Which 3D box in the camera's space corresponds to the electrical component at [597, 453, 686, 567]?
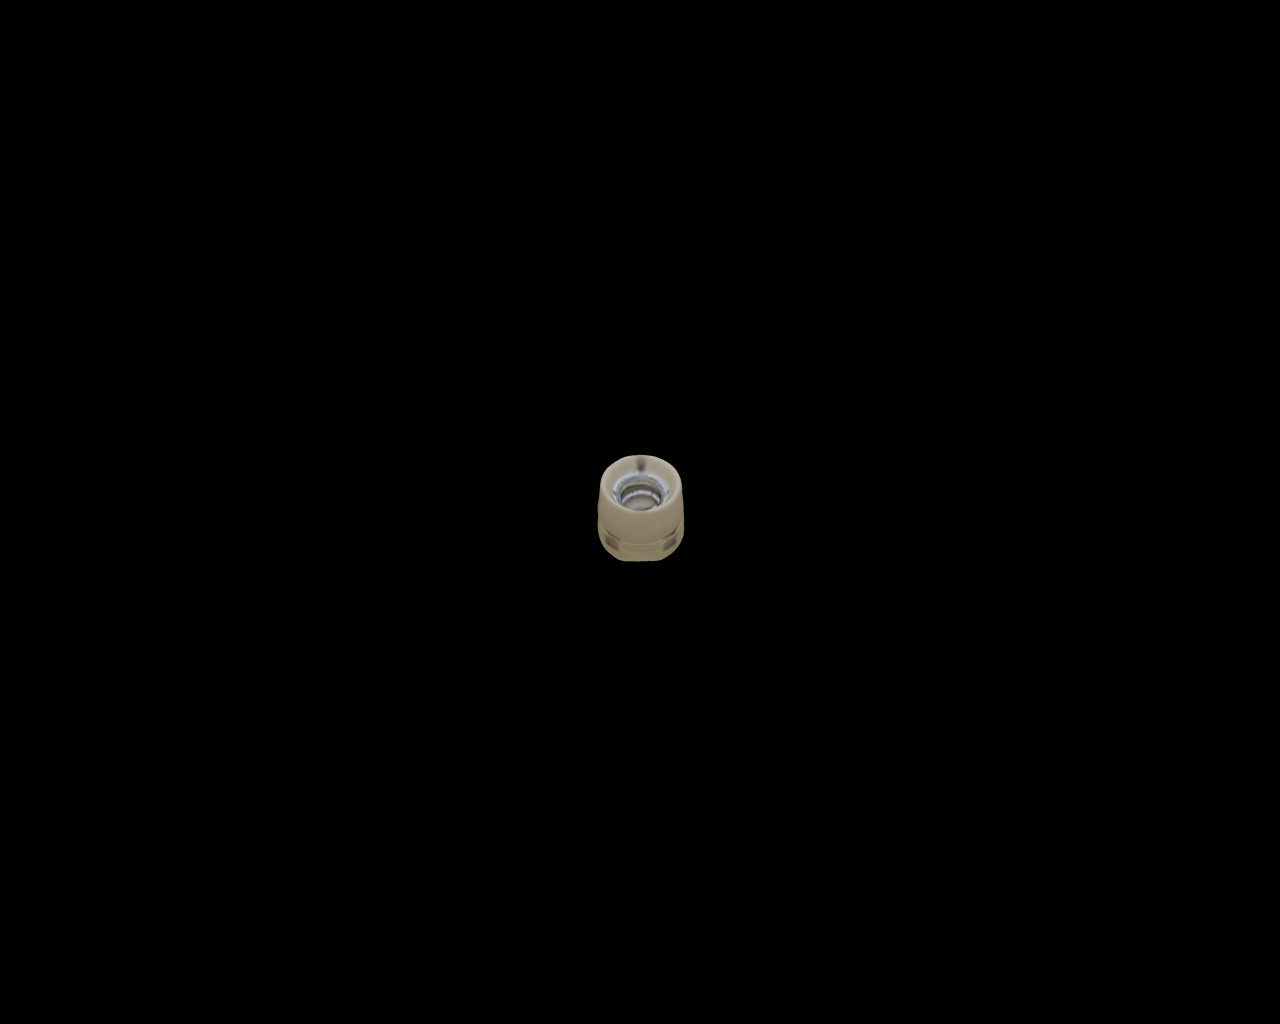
[{"bbox_3d":[0.001,-0.003,0.650,0.055,0.055,0.047,0,-40,0],"label":"electrical component"}]
